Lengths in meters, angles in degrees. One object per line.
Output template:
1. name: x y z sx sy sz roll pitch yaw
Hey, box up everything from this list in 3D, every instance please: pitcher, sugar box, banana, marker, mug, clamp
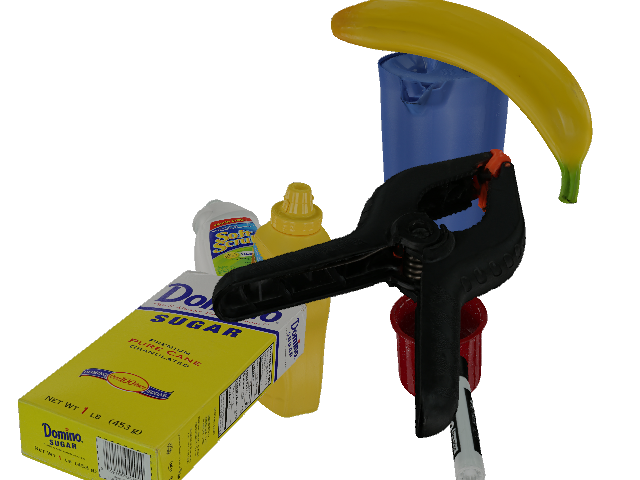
1. pitcher: 0.130 -0.075 1.106 0.149 0.243 0.145 -7 24 -15
2. sugar box: -0.087 0.079 0.638 0.093 0.048 0.176 15 32 20
3. banana: 0.097 -0.107 0.662 0.198 0.069 0.037 39 0 18
4. marker: 0.096 0.118 0.727 0.020 0.020 0.121 0 32 2
5. mug: 0.120 0.097 1.051 0.093 0.081 0.117 7 37 18
6. clamp: 0.049 0.016 0.490 0.171 0.039 0.120 -35 62 -30

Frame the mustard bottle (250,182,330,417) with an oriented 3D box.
1. mustard bottle: -0.026 0.042 0.873 0.058 0.192 0.096 -7 30 -23

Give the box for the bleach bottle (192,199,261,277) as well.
1. bleach bottle: -0.103 0.017 1.200 0.102 0.068 0.251 -6 27 -15
